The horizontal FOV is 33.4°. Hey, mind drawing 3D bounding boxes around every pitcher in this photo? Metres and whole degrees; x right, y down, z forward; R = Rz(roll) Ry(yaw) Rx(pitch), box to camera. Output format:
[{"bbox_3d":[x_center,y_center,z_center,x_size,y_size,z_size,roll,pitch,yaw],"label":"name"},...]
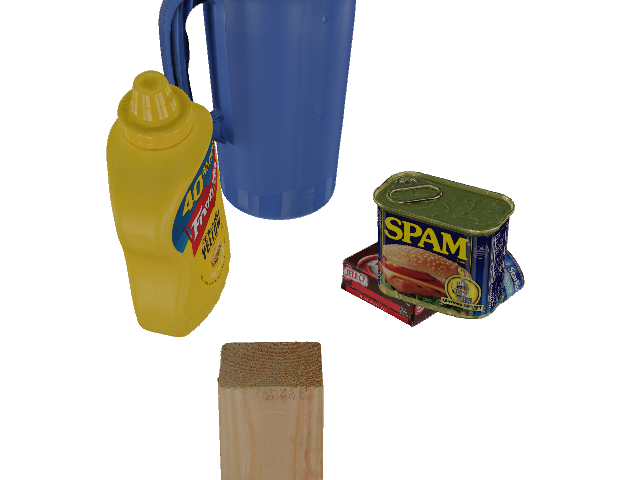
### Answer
[{"bbox_3d":[-0.046,-0.138,0.924,0.149,0.243,0.145,9,39,9],"label":"pitcher"}]

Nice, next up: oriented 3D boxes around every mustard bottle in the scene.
[{"bbox_3d":[-0.091,-0.029,0.644,0.058,0.096,0.192,13,-35,9],"label":"mustard bottle"}]

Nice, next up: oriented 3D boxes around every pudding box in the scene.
[{"bbox_3d":[0.089,0.031,1.032,0.090,0.039,0.113,28,35,32],"label":"pudding box"}]

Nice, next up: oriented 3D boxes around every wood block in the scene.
[{"bbox_3d":[-0.043,0.202,0.949,0.090,0.206,0.091,0,20,-2],"label":"wood block"}]

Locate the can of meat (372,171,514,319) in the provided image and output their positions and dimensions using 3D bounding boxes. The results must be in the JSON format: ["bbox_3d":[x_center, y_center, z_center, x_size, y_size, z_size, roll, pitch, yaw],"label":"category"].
[{"bbox_3d":[0.091,0.005,0.803,0.102,0.084,0.057,17,38,27],"label":"can of meat"}]

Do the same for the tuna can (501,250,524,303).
[{"bbox_3d":[0.203,0.034,1.286,0.033,0.086,0.086,-36,11,-15],"label":"tuna can"}]
